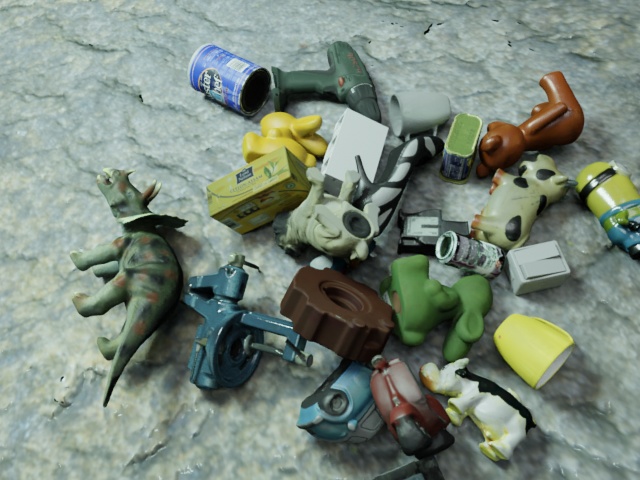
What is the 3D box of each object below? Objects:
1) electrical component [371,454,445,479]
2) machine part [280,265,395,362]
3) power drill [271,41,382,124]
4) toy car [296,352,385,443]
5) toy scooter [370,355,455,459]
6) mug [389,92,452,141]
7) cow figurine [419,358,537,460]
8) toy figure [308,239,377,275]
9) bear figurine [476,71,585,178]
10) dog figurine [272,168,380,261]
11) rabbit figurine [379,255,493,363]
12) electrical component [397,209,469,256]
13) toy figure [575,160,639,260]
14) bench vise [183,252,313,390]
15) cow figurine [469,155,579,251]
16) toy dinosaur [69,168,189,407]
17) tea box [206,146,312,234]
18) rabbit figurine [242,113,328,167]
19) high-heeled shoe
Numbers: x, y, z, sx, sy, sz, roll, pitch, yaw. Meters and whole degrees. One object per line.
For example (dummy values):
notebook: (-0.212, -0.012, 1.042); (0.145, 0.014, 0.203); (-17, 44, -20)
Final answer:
electrical component: (0.108, 0.333, 0.707); (0.115, 0.134, 0.058); (-23, 63, -4)
machine part: (0.028, 0.102, 0.796); (0.179, 0.179, 0.056); (31, 110, 20)
power drill: (0.006, -0.302, 1.085); (0.207, 0.085, 0.232); (-11, 60, 5)
toy car: (0.049, 0.240, 0.790); (0.162, 0.109, 0.103); (-40, 89, -31)
toy scooter: (0.120, 0.226, 0.738); (0.075, 0.183, 0.135); (-33, 59, 8)
mug: (0.198, -0.235, 1.032); (0.107, 0.081, 0.109); (-11, 80, -6)
cow figurine: (0.229, 0.229, 0.785); (0.098, 0.068, 0.167); (-37, 68, -19)
toy figure: (0.033, 0.038, 0.915); (0.154, 0.057, 0.064); (-38, 74, -14)
bear figurine: (0.364, -0.201, 0.974); (0.196, 0.120, 0.132); (-18, 58, 3)
dog figurine: (0.001, -0.004, 0.881); (0.121, 0.190, 0.172); (8, 52, -26)
rabbit figurine: (0.198, 0.098, 0.833); (0.170, 0.121, 0.159); (-5, 53, -13)
electrical component: (0.193, -0.014, 0.929); (0.119, 0.047, 0.075); (-1, 63, 5)
toy figure: (0.498, -0.053, 0.899); (0.089, 0.082, 0.180); (-11, 64, -2)
bench vise: (-0.109, 0.134, 0.832); (0.241, 0.128, 0.223); (9, 70, 31)
cow figurine: (0.351, -0.066, 0.919); (0.127, 0.085, 0.195); (27, 71, 17)
toy dinosaur: (-0.293, 0.060, 0.884); (0.192, 0.131, 0.405); (-26, 57, -2)
tea box: (-0.102, -0.083, 0.939); (0.170, 0.098, 0.068); (-24, 60, 19)
rabbit figurine: (-0.069, -0.188, 1.017); (0.162, 0.121, 0.173); (-14, 43, 5)
high-heeled shoe: (0.154, -0.099, 0.950); (0.249, 0.086, 0.145); (-17, 90, -31)
